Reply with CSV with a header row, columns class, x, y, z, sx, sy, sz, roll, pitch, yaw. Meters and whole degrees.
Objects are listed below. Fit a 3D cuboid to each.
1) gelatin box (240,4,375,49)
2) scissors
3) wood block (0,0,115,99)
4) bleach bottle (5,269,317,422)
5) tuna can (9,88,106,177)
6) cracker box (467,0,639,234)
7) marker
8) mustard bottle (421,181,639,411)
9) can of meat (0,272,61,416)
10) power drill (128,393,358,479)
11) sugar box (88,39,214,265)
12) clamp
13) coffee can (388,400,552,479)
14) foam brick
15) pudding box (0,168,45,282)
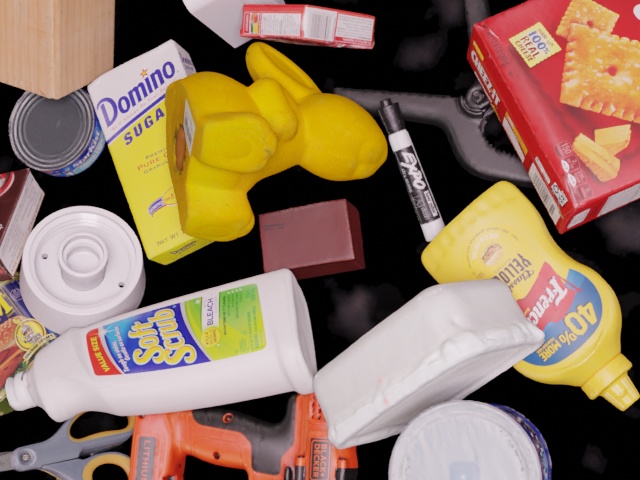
class,x,y,z,sx,sy,sz,roll,pitch,yaw
gelatin box,-0.009,-0.176,0.883,0.073,0.089,0.030,13,101,41
scissors,-0.224,0.191,0.858,0.016,0.201,0.096,-32,82,48
wood block,-0.235,-0.239,0.913,0.091,0.090,0.206,20,124,18
bleach bottle,-0.132,0.100,0.856,0.251,0.068,0.102,-15,50,8
tuna can,-0.238,-0.101,0.974,0.086,0.033,0.086,-3,80,15
cracker box,0.242,-0.125,0.803,0.213,0.072,0.164,-24,76,-3
marker,0.074,-0.058,0.869,0.020,0.020,0.121,-20,94,11
mustard bottle,0.173,0.053,0.822,0.096,0.058,0.192,-43,73,9
can of meat,-0.274,0.093,0.942,0.102,0.057,0.084,-43,75,5
power drill,-0.060,0.201,0.865,0.188,0.057,0.184,1,78,13
sugar box,-0.133,-0.077,0.935,0.093,0.048,0.176,-26,76,10
clamp,0.134,-0.123,0.872,0.210,0.036,0.164,39,95,19
coffee can,0.113,0.169,0.776,0.103,0.140,0.103,-3,80,15
foam brick,-0.006,0.001,0.884,0.078,0.051,0.053,-9,78,14
pudding box,-0.303,-0.009,0.948,0.090,0.039,0.113,-11,45,16
